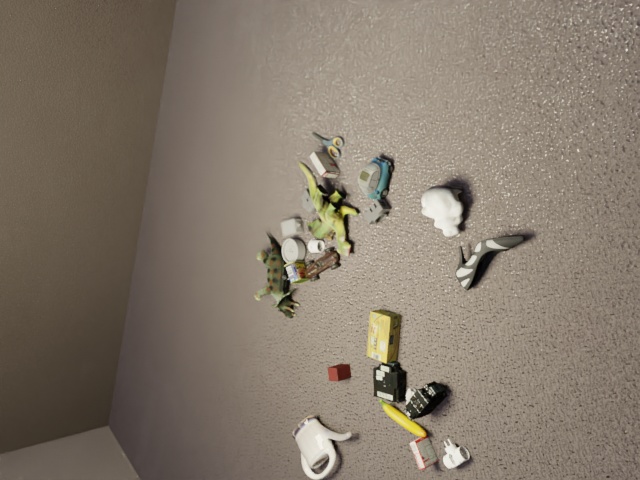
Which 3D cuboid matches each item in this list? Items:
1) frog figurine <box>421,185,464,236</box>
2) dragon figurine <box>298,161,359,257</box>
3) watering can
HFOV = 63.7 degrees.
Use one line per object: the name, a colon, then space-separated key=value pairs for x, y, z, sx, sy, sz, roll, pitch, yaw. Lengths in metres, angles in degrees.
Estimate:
frog figurine: x=0.394 y=-0.093 z=1.662 sx=0.137 sy=0.121 sz=0.161 roll=-2 pitch=76 yaw=28
dragon figurine: x=0.006 y=-0.104 z=2.059 sx=0.415 sy=0.123 sz=0.237 roll=49 pitch=131 yaw=22
watering can: x=0.002 y=0.801 z=2.063 sx=0.228 sy=0.104 sz=0.341 roll=51 pitch=124 yaw=35
